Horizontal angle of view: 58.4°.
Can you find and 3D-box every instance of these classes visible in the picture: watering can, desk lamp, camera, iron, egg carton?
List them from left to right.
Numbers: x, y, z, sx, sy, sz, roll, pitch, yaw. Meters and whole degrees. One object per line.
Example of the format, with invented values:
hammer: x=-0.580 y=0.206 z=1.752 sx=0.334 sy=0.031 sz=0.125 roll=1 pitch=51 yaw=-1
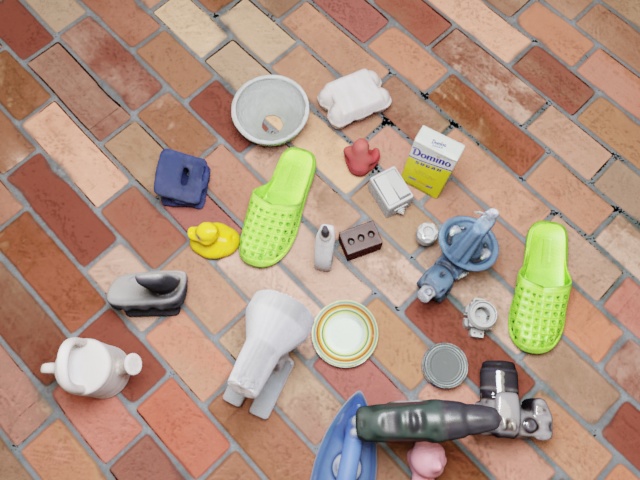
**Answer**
watering can: x=-0.409 y=0.224 z=1.021 sx=0.173 sy=0.194 sz=0.101 roll=-23 pitch=74 yaw=-7
desk lamp: x=-0.097 y=0.207 z=1.018 sx=0.118 sy=0.213 sz=0.203 roll=23 pitch=74 yaw=7
iron: x=0.047 y=0.390 z=0.998 sx=0.118 sy=0.141 sz=0.258 roll=11 pitch=73 yaw=3
egg carton: x=0.075 y=-0.310 z=1.257 sx=0.150 sy=0.069 sz=0.107 roll=-25 pitch=74 yaw=-8
camera: x=0.348 y=0.293 z=1.052 sx=0.143 sy=0.101 sz=0.137 roll=4 pitch=72 yaw=1

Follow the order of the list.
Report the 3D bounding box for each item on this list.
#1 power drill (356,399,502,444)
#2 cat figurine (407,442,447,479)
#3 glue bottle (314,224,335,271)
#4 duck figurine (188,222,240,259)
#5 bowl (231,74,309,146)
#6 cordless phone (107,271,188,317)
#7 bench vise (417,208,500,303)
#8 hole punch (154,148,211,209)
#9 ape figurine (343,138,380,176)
power drill: x=0.173 y=0.312 z=0.988 sx=0.229 sy=0.208 sz=0.075 roll=-3 pitch=72 yaw=-1
cat figurine: x=0.186 y=0.407 z=1.006 sx=0.067 sy=0.118 sz=0.128 roll=10 pitch=73 yaw=3
glue bottle: x=0.010 y=0.004 z=1.103 sx=0.037 sy=0.173 sz=0.078 roll=8 pitch=72 yaw=3
duck figurine: x=-0.216 y=-0.007 z=1.152 sx=0.104 sy=0.086 sz=0.077 roll=4 pitch=72 yaw=1
bowl: x=-0.105 y=-0.269 z=1.241 sx=0.167 sy=0.075 sz=0.167 roll=0 pitch=72 yaw=0
cordless phone: x=-0.333 y=0.084 z=1.070 sx=0.147 sy=0.185 sz=0.094 roll=-6 pitch=72 yaw=-2
bench vise: x=0.270 y=0.033 z=1.071 sx=0.121 sy=0.220 sz=0.207 roll=22 pitch=74 yaw=7
hole punch: x=-0.283 y=-0.128 z=1.187 sx=0.101 sy=0.091 sz=0.109 roll=5 pitch=72 yaw=2
ape figurine: x=0.086 y=-0.182 z=1.205 sx=0.077 sy=0.092 sz=0.076 roll=23 pitch=74 yaw=7
